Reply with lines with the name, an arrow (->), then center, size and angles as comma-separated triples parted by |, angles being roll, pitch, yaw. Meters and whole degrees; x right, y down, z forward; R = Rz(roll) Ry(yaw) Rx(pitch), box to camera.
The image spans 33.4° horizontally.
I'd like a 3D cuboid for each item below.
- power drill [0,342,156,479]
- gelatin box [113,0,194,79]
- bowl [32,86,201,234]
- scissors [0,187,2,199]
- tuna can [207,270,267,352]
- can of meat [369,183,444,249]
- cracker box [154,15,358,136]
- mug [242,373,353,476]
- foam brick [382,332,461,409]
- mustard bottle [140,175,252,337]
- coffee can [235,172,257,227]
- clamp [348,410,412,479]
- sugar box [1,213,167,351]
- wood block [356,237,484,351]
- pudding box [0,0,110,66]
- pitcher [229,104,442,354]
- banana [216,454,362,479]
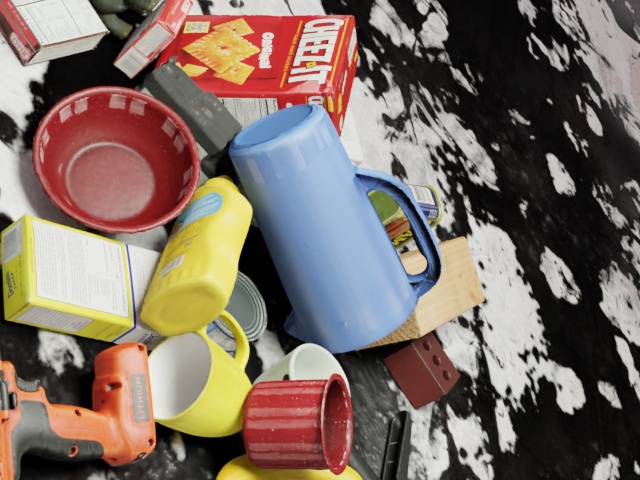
power drill -> -0.227, 0.120, 0.875 | 0.187, 0.057, 0.184 | 6, 72, -46
gelatin box -> -0.186, -0.231, 1.197 | 0.030, 0.089, 0.073 | 40, 38, -21
bowl -> -0.201, -0.069, 1.047 | 0.162, 0.055, 0.162 | 8, 64, -16
scissors -> -0.311, 0.025, 0.903 | 0.096, 0.016, 0.202 | 20, 49, -42
tuna can -> -0.098, 0.072, 1.112 | 0.086, 0.034, 0.086 | 31, 42, -33
can of meat -> 0.093, -0.033, 1.372 | 0.083, 0.102, 0.057 | 7, 58, -46
cracker box -> -0.074, -0.188, 1.201 | 0.164, 0.214, 0.072 | -77, 165, -46
mug -> -0.018, 0.179, 1.000 | 0.117, 0.082, 0.093 | 67, 26, -45
foam brick -> 0.124, 0.156, 1.301 | 0.078, 0.051, 0.052 | 56, 34, -2
mustard bottle -> -0.110, 0.001, 1.023 | 0.058, 0.096, 0.191 | 41, 35, -24
coffee can -> -0.048, -0.097, 1.246 | 0.102, 0.103, 0.140 | 30, 43, -34
clamp -> 0.063, 0.275, 1.145 | 0.164, 0.036, 0.210 | 16, 51, -43
sugar box -> -0.207, 0.044, 0.991 | 0.176, 0.048, 0.093 | 22, 47, -45
wood block -> 0.114, 0.062, 1.301 | 0.205, 0.091, 0.090 | -17, 91, -60
pudding box -> -0.288, -0.237, 1.122 | 0.090, 0.039, 0.113 | 58, 36, 0
pitcher -> 0.011, -0.017, 1.108 | 0.149, 0.145, 0.243 | -37, 115, -28
banana -> -0.026, 0.232, 1.049 | 0.197, 0.070, 0.037 | 14, 94, -33
